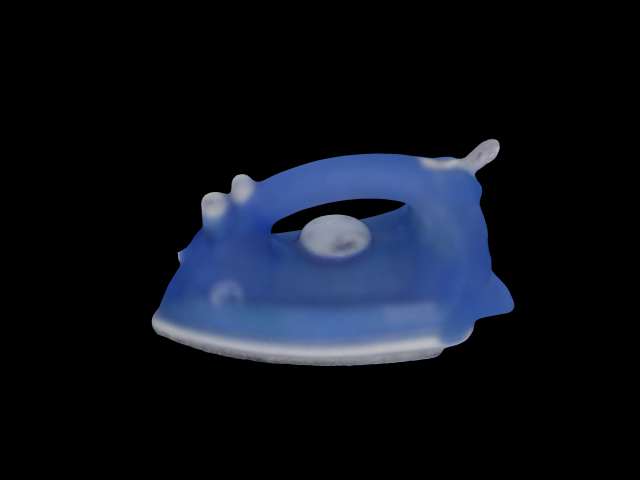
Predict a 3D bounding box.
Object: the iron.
[{"bbox_3d":[0.004,0.001,0.400,0.258,0.141,0.118,-5,35,-7],"label":"iron"}]
